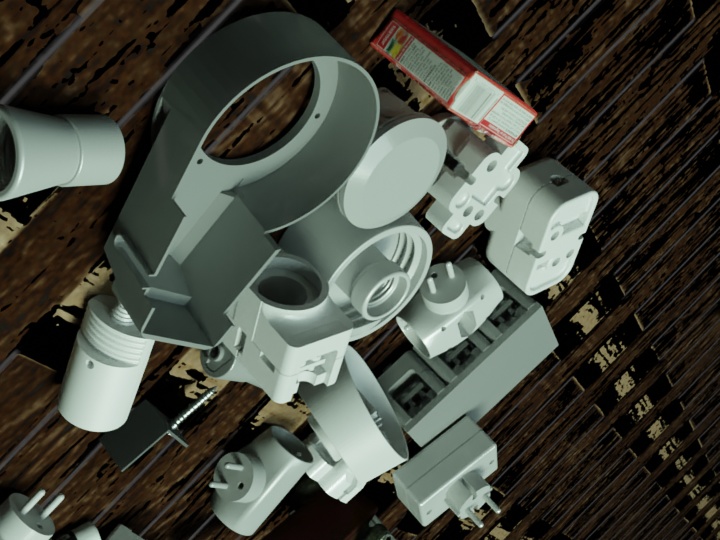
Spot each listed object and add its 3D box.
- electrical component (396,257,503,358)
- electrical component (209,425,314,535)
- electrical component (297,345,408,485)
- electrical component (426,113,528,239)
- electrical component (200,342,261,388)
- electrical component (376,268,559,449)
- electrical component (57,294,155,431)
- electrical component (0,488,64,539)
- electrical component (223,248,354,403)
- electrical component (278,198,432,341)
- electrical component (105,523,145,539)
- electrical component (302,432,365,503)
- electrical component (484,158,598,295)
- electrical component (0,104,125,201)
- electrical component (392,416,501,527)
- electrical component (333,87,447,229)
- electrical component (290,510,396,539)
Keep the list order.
[{"bbox_3d":[0.068,0.021,0.843,0.077,0.043,0.079,-38,147,-11],"label":"electrical component"},{"bbox_3d":[-0.086,0.159,0.823,0.077,0.044,0.079,-50,148,8],"label":"electrical component"},{"bbox_3d":[-0.004,0.110,0.815,0.064,0.099,0.099,-34,147,-6],"label":"electrical component"},{"bbox_3d":[0.066,-0.069,0.723,0.078,0.057,0.058,-51,148,9],"label":"electrical component"},{"bbox_3d":[-0.075,0.059,0.724,0.065,0.044,0.044,15,115,-50],"label":"electrical component"},{"bbox_3d":[0.087,0.079,0.914,0.150,0.062,0.089,-43,149,-4],"label":"electrical component"},{"bbox_3d":[-0.146,0.050,0.628,0.043,0.043,0.081,-8,133,-45],"label":"electrical component"},{"bbox_3d":[-0.220,0.167,0.676,0.079,0.044,0.077,-46,149,2],"label":"electrical component"},{"bbox_3d":[-0.052,0.028,0.667,0.050,0.089,0.055,-17,139,-38],"label":"electrical component"},{"bbox_3d":[0.000,0.000,0.724,0.108,0.060,0.108,-30,145,-23],"label":"electrical component"},{"bbox_3d":[-0.174,0.247,0.802,0.063,0.079,0.121,-51,156,-35],"label":"electrical component"},{"bbox_3d":[-0.012,0.151,0.888,0.057,0.058,0.078,-43,149,1],"label":"electrical component"},{"bbox_3d":[0.138,-0.037,0.843,0.054,0.059,0.095,-23,142,-32],"label":"electrical component"},{"bbox_3d":[-0.145,-0.056,0.510,0.065,0.044,0.044,-10,134,-50],"label":"electrical component"},{"bbox_3d":[0.084,0.179,0.891,0.083,0.076,0.047,-35,147,-16],"label":"electrical component"},{"bbox_3d":[0.010,-0.070,0.664,0.080,0.051,0.080,-30,145,-23],"label":"electrical component"},{"bbox_3d":[-0.011,0.246,0.961,0.062,0.096,0.061,-33,150,-20],"label":"electrical component"}]
